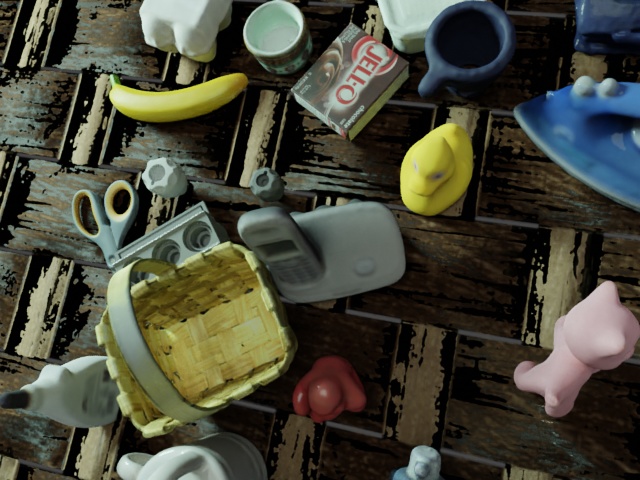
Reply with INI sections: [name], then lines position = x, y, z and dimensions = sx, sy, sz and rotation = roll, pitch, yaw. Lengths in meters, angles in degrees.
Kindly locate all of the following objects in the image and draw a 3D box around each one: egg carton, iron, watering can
[egg carton]
position = -0.158, -0.304, 0.725
dimensions = 0.107, 0.069, 0.150
rotation = 20, 83, 15
[iron]
position = 0.316, -0.106, 0.548
dimensions = 0.257, 0.141, 0.119
rotation = 24, 84, 15
[watering can]
position = -0.116, 0.244, 0.538
dimensions = 0.172, 0.194, 0.101
rotation = -3, 78, 11

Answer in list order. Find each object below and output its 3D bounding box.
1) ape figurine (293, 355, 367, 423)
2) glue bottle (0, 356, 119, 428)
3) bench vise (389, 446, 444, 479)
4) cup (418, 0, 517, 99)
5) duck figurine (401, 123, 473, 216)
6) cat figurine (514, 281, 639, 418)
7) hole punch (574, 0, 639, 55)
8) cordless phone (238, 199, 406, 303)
[ape figurine]
position = 0.008, 0.156, 0.583
dimensions = 0.077, 0.092, 0.076
rotation = 13, 81, 14
[glue bottle]
position = -0.267, 0.161, 0.597
dimensions = 0.037, 0.173, 0.078
rotation = 3, 79, 13
[bench vise]
position = 0.060, 0.289, 0.478
dimensions = 0.121, 0.220, 0.207
rotation = -9, 77, 10
[cup]
position = 0.153, -0.186, 0.623
dimensions = 0.091, 0.095, 0.118
rotation = 43, 89, 17
[duck figurine]
position = 0.124, -0.083, 0.612
dimensions = 0.077, 0.086, 0.104
rotation = 27, 85, 16
[cat figurine]
position = 0.244, 0.105, 0.532
dimensions = 0.067, 0.118, 0.128
rotation = 37, 88, 17
[hole punch]
position = 0.330, -0.257, 0.603
dimensions = 0.108, 0.091, 0.101
rotation = 3, 79, 13
[cordless phone]
position = 0.005, 0.002, 0.567
dimensions = 0.147, 0.185, 0.094
rotation = -15, 76, 9
